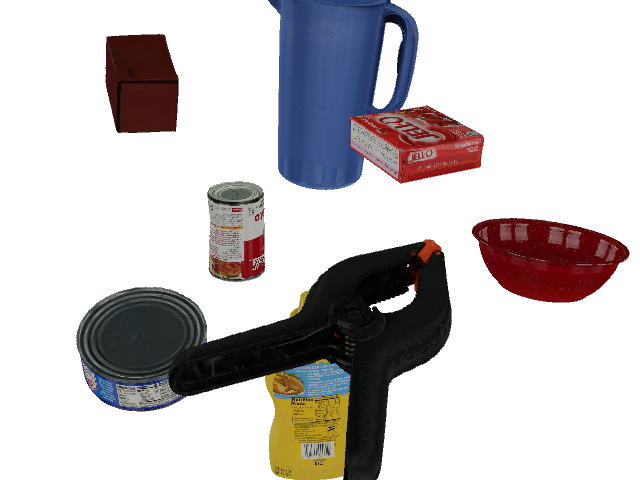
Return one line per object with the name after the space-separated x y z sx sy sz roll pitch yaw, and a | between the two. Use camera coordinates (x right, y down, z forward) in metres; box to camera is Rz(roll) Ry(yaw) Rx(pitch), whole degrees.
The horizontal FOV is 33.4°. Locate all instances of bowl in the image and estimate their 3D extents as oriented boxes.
0.235 0.024 1.113 0.162 0.055 0.162 5 17 -2 | bowl

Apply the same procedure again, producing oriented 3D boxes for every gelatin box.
0.074 -0.078 0.841 0.073 0.030 0.089 -11 27 -22 | gelatin box

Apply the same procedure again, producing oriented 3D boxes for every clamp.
0.021 0.058 0.550 0.171 0.039 0.120 -33 56 -32 | clamp

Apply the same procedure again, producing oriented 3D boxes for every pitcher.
0.019 -0.189 1.310 0.144 0.243 0.149 -9 29 -27 | pitcher

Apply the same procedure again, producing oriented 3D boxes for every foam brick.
-0.153 -0.135 0.913 0.053 0.051 0.078 -4 41 -16 | foam brick

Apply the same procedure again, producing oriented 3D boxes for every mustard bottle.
-0.006 0.140 1.047 0.096 0.192 0.058 -3 21 -1 | mustard bottle

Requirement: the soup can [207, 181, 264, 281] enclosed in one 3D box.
-0.100 -0.012 1.265 0.068 0.102 0.068 1 25 0 | soup can

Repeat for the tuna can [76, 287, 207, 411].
-0.118 0.072 0.715 0.086 0.034 0.086 0 42 0 | tuna can
